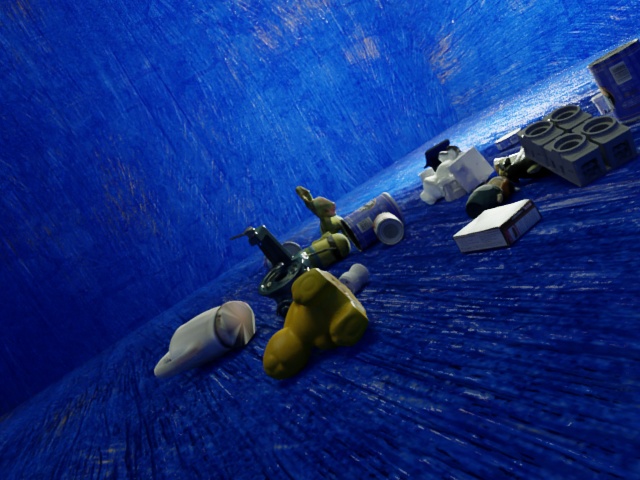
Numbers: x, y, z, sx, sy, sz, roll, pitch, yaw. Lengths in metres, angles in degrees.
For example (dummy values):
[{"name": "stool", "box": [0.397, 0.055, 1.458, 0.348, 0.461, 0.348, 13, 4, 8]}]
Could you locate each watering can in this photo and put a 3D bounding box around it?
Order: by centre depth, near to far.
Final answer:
[{"name": "watering can", "box": [-0.249, 0.211, 1.209, 0.222, 0.103, 0.352, -28, 7, 19]}]

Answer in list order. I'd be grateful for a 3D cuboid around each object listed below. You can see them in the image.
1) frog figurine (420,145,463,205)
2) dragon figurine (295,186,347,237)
[{"name": "frog figurine", "box": [0.354, -0.165, 1.426, 0.137, 0.122, 0.160, 3, 70, 66]}, {"name": "dragon figurine", "box": [0.005, -0.085, 1.697, 0.123, 0.241, 0.411, -37, 9, -8]}]
